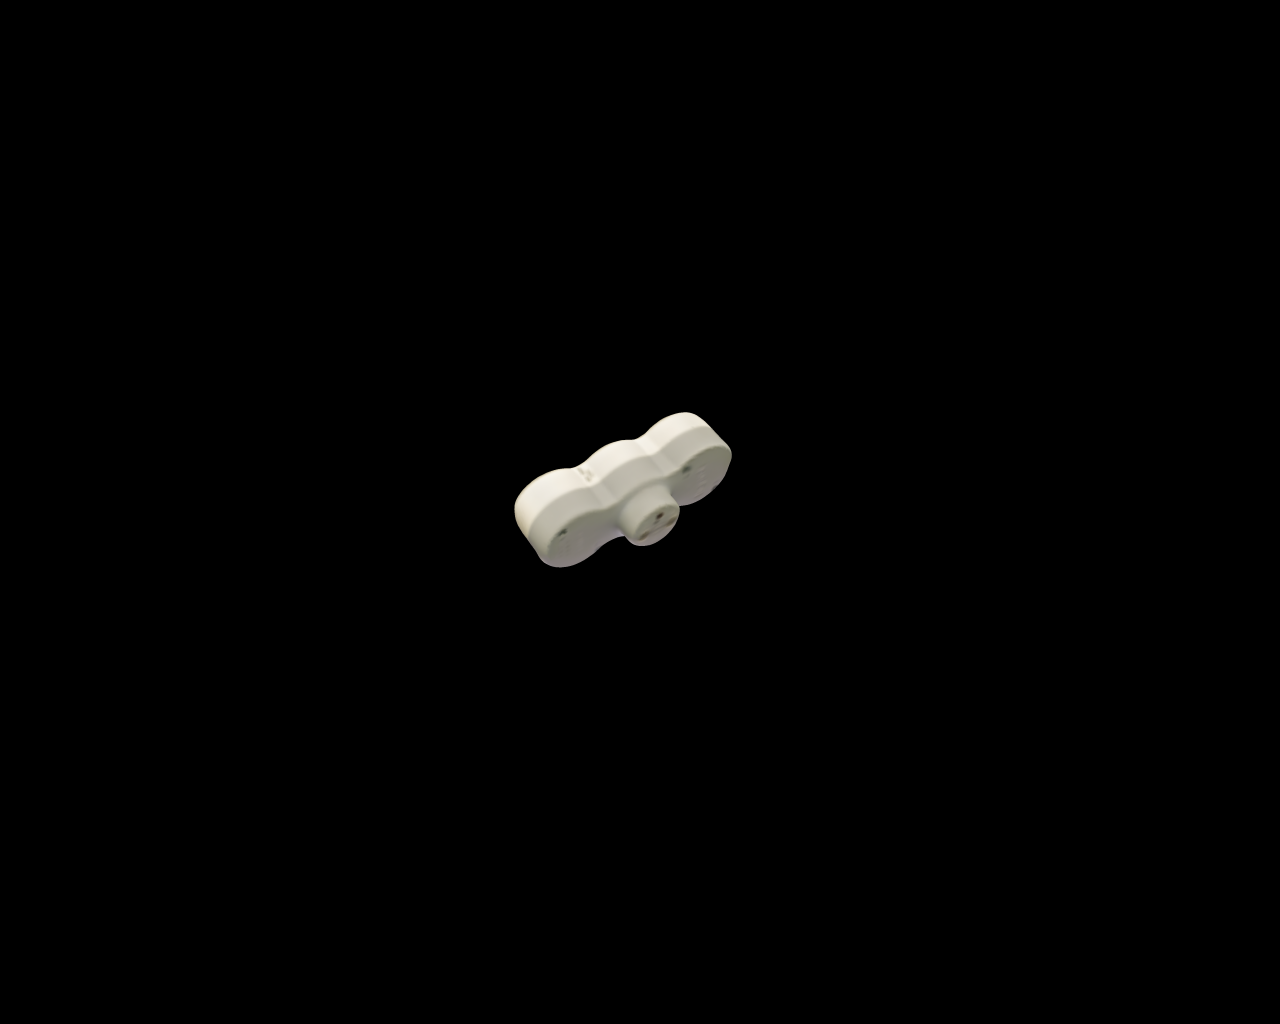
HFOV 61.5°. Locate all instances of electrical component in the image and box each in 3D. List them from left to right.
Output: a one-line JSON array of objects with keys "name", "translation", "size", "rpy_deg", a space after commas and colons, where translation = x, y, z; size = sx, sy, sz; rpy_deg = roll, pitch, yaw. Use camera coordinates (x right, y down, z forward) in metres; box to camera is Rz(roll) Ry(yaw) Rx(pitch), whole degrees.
[{"name": "electrical component", "translation": [0.001, -0.003, 0.650], "size": [0.138, 0.074, 0.052], "rpy_deg": [-27, -33, -19]}]
